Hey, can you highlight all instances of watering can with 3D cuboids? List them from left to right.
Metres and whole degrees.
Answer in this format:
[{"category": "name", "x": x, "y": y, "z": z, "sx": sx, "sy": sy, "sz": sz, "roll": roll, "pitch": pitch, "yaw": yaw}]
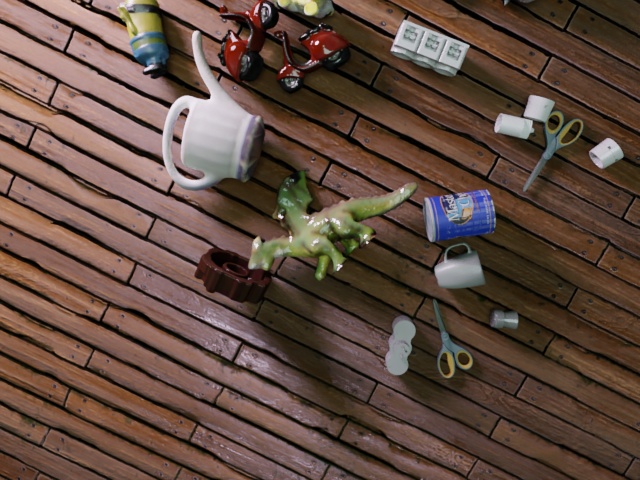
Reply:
[{"category": "watering can", "x": -0.229, "y": -0.269, "z": 1.151, "sx": 0.224, "sy": 0.105, "sz": 0.344, "roll": 15, "pitch": 103, "yaw": -2}]

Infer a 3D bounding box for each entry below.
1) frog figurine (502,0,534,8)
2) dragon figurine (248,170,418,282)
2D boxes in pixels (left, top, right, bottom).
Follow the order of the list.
[{"category": "frog figurine", "x": 0.465, "y": -0.579, "z": 1.090, "sx": 0.159, "sy": 0.122, "sz": 0.139, "roll": -10, "pitch": 79, "yaw": 14}, {"category": "dragon figurine", "x": 0.004, "y": -0.060, "z": 1.188, "sx": 0.411, "sy": 0.122, "sz": 0.243, "roll": -45, "pitch": 86, "yaw": -2}]
